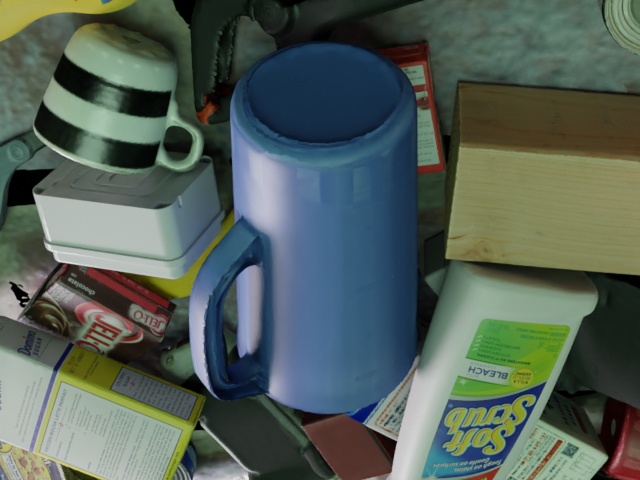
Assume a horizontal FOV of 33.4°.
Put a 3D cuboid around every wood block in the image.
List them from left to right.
[{"bbox_3d":[0.190,-0.039,0.707,0.206,0.090,0.091,5,127,3],"label":"wood block"}]

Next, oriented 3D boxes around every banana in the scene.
[{"bbox_3d":[-0.083,-0.001,0.797,0.198,0.037,0.069,-27,120,23],"label":"banana"}]

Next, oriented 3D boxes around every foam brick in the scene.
[{"bbox_3d":[0.027,0.155,0.891,0.051,0.053,0.078,-21,120,20],"label":"foam brick"}]

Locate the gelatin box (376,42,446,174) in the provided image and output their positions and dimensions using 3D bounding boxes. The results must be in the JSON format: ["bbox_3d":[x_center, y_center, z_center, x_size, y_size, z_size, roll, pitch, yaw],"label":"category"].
[{"bbox_3d":[0.043,-0.086,0.725,0.073,0.030,0.089,-6,125,12],"label":"gelatin box"}]

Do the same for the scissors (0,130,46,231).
[{"bbox_3d":[-0.219,-0.047,0.785,0.202,0.016,0.096,-12,112,13],"label":"scissors"}]

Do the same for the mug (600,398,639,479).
[{"bbox_3d":[0.273,0.143,0.841,0.081,0.093,0.117,12,96,3],"label":"mug"}]

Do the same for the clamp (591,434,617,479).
[{"bbox_3d":[0.270,0.223,0.924,0.171,0.039,0.120,29,121,-11],"label":"clamp"}]

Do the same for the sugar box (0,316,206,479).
[{"bbox_3d":[-0.188,0.133,0.840,0.176,0.048,0.093,24,120,-1],"label":"sugar box"}]

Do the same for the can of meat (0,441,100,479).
[{"bbox_3d":[-0.239,0.185,0.919,0.084,0.057,0.102,-24,84,25],"label":"can of meat"}]

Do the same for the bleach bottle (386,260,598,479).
[{"bbox_3d":[0.111,0.131,0.766,0.102,0.068,0.251,8,113,-13],"label":"bleach bottle"}]

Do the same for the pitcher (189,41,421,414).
[{"bbox_3d":[-0.005,0.001,0.689,0.145,0.149,0.243,6,139,7],"label":"pitcher"}]

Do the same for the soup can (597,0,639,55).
[{"bbox_3d":[0.189,-0.157,0.612,0.068,0.102,0.068,3,126,4],"label":"soup can"}]

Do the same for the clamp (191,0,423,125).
[{"bbox_3d":[-0.030,-0.158,0.667,0.164,0.036,0.210,46,127,-3],"label":"clamp"}]

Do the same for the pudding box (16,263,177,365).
[{"bbox_3d":[-0.175,0.058,0.826,0.090,0.039,0.114,33,148,-17],"label":"pudding box"}]

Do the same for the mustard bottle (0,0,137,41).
[{"bbox_3d":[-0.155,-0.184,0.656,0.192,0.058,0.096,-11,120,13],"label":"mustard bottle"}]

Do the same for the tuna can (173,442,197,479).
[{"bbox_3d":[-0.154,0.203,0.956,0.086,0.033,0.086,3,126,4],"label":"tuna can"}]
